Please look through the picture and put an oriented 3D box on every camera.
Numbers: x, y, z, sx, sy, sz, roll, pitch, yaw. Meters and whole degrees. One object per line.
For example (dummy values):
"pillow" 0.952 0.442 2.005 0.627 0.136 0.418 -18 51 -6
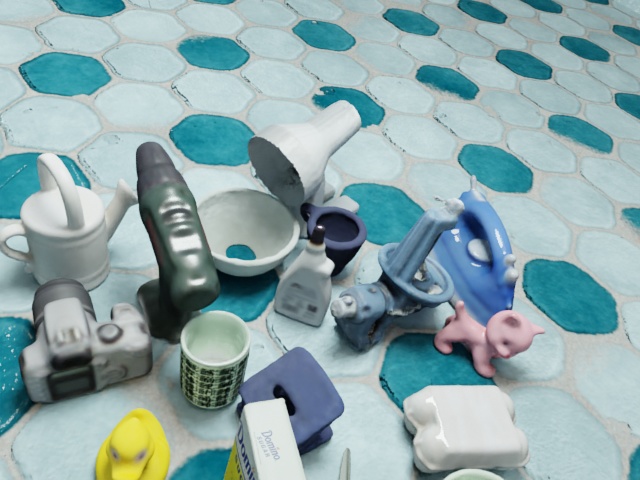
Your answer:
"camera" -0.287 0.104 0.691 0.143 0.101 0.136 -11 49 -26

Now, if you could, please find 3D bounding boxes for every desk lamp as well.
"desk lamp" -0.016 -0.109 0.905 0.117 0.213 0.204 37 47 22

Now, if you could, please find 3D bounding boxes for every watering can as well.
"watering can" -0.327 -0.032 0.751 0.100 0.194 0.173 29 45 14

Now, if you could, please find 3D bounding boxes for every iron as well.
"iron" 0.258 0.024 0.898 0.119 0.141 0.258 -1 45 -17

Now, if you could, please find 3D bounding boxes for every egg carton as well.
"egg carton" 0.180 0.235 0.711 0.150 0.069 0.107 2 45 -13

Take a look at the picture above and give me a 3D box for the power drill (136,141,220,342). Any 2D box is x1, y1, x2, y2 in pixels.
"power drill" -0.191 0.019 0.727 0.076 0.208 0.229 -13 50 -26

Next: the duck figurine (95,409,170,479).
"duck figurine" -0.198 0.221 0.607 0.077 0.086 0.104 6 44 -10

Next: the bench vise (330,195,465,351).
"bench vise" 0.118 0.051 0.774 0.121 0.220 0.208 34 46 19

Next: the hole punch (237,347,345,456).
"hole punch" -0.037 0.197 0.673 0.101 0.091 0.108 -19 53 -31

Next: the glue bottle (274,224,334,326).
"glue bottle" -0.014 0.044 0.777 0.078 0.173 0.037 21 43 6

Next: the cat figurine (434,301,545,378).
"cat figurine" 0.240 0.128 0.804 0.127 0.118 0.067 27 44 13

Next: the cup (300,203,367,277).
"cup" 0.008 0.003 0.883 0.117 0.095 0.092 37 47 22

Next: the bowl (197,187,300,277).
"bowl" -0.117 -0.001 0.866 0.167 0.075 0.167 8 44 -8
